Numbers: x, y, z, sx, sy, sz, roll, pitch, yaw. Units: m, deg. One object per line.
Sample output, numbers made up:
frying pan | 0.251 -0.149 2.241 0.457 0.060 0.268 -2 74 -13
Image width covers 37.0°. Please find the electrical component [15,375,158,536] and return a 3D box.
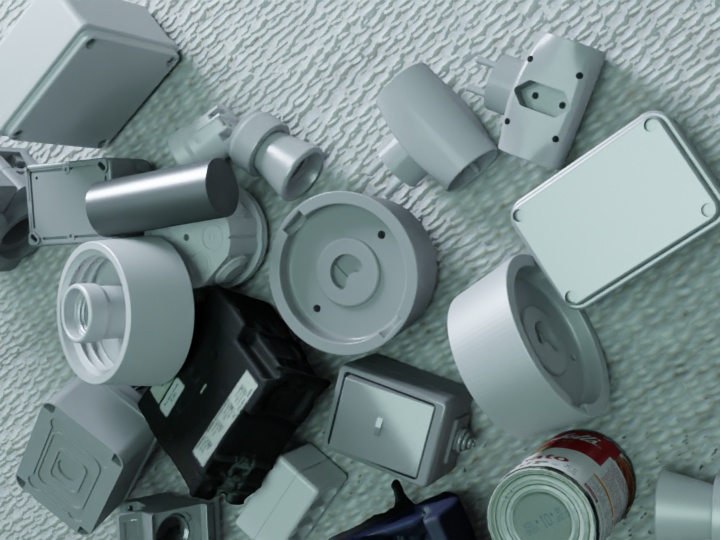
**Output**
electrical component | -0.203 0.136 0.814 0.078 0.057 0.113 36 129 6

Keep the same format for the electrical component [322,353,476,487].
electrical component | 0.030 0.102 0.721 0.096 0.061 0.061 18 102 23

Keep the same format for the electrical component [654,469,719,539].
electrical component | 0.209 0.145 0.649 0.055 0.045 0.045 1 95 25

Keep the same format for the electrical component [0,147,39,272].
electrical component | -0.312 -0.043 0.823 0.062 0.150 0.089 43 110 18

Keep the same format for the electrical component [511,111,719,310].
electrical component | 0.158 -0.035 0.652 0.113 0.057 0.078 -36 79 23

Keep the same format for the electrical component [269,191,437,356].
electrical component | 0.000 0.000 0.728 0.108 0.060 0.108 2 96 24

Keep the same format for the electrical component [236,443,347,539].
electrical component | -0.063 0.153 0.777 0.077 0.047 0.065 39 109 19

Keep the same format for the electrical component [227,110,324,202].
electrical component | -0.060 -0.081 0.759 0.055 0.045 0.045 36 108 19

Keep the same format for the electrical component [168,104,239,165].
electrical component | -0.110 -0.094 0.786 0.046 0.040 0.040 -34 79 17

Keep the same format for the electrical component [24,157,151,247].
electrical component | -0.209 -0.051 0.823 0.096 0.061 0.061 -2 93 25

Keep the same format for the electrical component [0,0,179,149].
electrical component | -0.207 -0.147 0.789 0.109 0.109 0.056 -44 73 22

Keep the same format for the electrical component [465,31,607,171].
electrical component | 0.105 -0.112 0.679 0.079 0.043 0.077 24 104 22

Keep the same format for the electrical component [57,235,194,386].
electrical component | -0.171 0.029 0.749 0.108 0.060 0.108 1 91 46

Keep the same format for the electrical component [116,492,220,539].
electrical component | -0.148 0.194 0.807 0.064 0.081 0.042 1 94 54

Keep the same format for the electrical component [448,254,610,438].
electrical component | 0.098 0.051 0.663 0.060 0.108 0.108 -31 81 30

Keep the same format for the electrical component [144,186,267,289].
electrical component | -0.113 -0.025 0.785 0.080 0.051 0.080 2 95 26

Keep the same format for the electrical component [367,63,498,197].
electrical component | 0.038 -0.082 0.713 0.079 0.043 0.077 -43 76 22
